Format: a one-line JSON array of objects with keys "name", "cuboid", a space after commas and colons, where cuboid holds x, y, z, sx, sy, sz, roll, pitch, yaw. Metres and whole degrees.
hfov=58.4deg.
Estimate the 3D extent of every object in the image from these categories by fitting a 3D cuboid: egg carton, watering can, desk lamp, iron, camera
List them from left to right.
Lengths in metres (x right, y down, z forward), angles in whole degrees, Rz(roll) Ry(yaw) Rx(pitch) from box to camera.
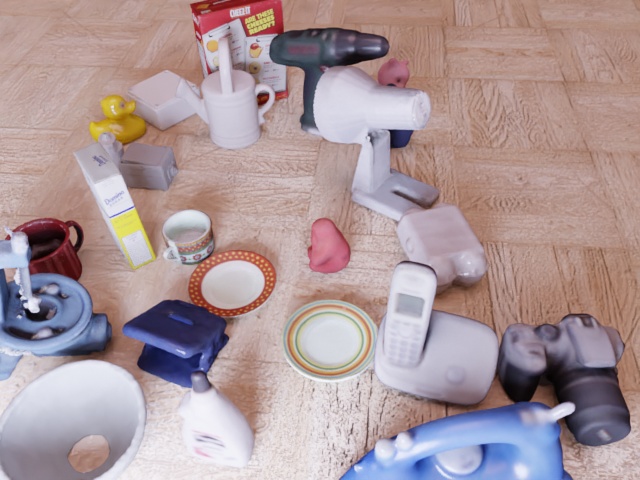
[{"name": "watering can", "cuboid": [-0.174, -0.272, 1.052, 0.173, 0.194, 0.100, -20, 48, -17]}, {"name": "desk lamp", "cuboid": [0.096, -0.162, 0.921, 0.202, 0.214, 0.118, 26, 52, 25]}, {"name": "egg carton", "cuboid": [0.178, 0.009, 0.853, 0.107, 0.069, 0.150, -12, 46, -9]}, {"name": "iron", "cuboid": [0.136, 0.222, 0.595, 0.258, 0.141, 0.118, -7, 46, -5]}, {"name": "camera", "cuboid": [0.298, 0.163, 0.676, 0.143, 0.101, 0.136, -2, 46, 0]}]

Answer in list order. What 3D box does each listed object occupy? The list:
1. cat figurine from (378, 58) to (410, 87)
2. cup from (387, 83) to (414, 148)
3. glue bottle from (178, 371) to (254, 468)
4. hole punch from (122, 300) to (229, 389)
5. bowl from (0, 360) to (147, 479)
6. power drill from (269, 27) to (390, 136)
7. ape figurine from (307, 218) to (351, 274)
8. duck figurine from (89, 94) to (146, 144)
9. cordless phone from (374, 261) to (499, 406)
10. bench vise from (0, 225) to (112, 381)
[{"name": "cat figurine", "cuboid": [0.124, -0.308, 1.130, 0.128, 0.118, 0.067, -15, 47, -13]}, {"name": "cup", "cuboid": [0.139, -0.229, 1.068, 0.091, 0.095, 0.117, -7, 46, -5]}, {"name": "glue bottle", "cuboid": [-0.117, 0.189, 0.614, 0.078, 0.173, 0.037, 6, 46, 8]}, {"name": "hole punch", "cuboid": [-0.184, 0.120, 0.741, 0.108, 0.091, 0.101, 16, 48, 17]}, {"name": "bowl", "cuboid": [-0.274, 0.226, 0.652, 0.167, 0.075, 0.167, -1, 46, 1]}, {"name": "power drill", "cuboid": [0.017, -0.296, 1.059, 0.229, 0.209, 0.076, 18, 49, 18]}, {"name": "ape figurine", "cuboid": [0.008, 0.003, 0.848, 0.076, 0.092, 0.078, 19, 49, 20]}, {"name": "duck figurine", "cuboid": [-0.395, -0.237, 1.101, 0.105, 0.086, 0.077, -18, 48, -15]}, {"name": "cordless phone", "cuboid": [0.141, 0.107, 0.677, 0.147, 0.185, 0.094, 9, 47, 11]}, {"name": "bench vise", "cuboid": [-0.380, 0.089, 0.688, 0.208, 0.220, 0.121, -23, 49, -19]}]
